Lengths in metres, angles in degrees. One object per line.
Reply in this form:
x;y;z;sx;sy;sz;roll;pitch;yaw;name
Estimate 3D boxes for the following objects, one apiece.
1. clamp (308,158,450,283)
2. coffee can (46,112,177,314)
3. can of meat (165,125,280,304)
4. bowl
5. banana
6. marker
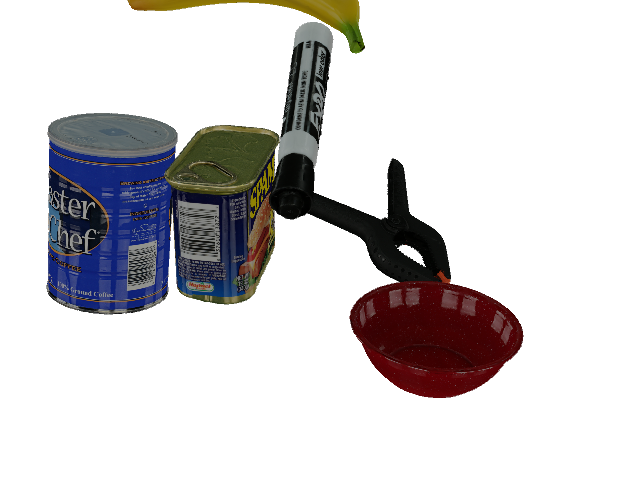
0.072;-0.011;1.242;0.164;0.036;0.210;-13;51;-27;clamp
-0.173;-0.024;0.879;0.103;0.140;0.103;5;21;-2;coffee can
-0.061;-0.018;0.697;0.057;0.084;0.102;6;27;9;can of meat
0.107;0.100;1.005;0.162;0.055;0.162;3;27;-2;bowl
-0.051;-0.193;0.824;0.198;0.069;0.037;13;-39;16;banana
-0.008;-0.056;0.483;0.020;0.121;0.020;3;-43;3;marker
